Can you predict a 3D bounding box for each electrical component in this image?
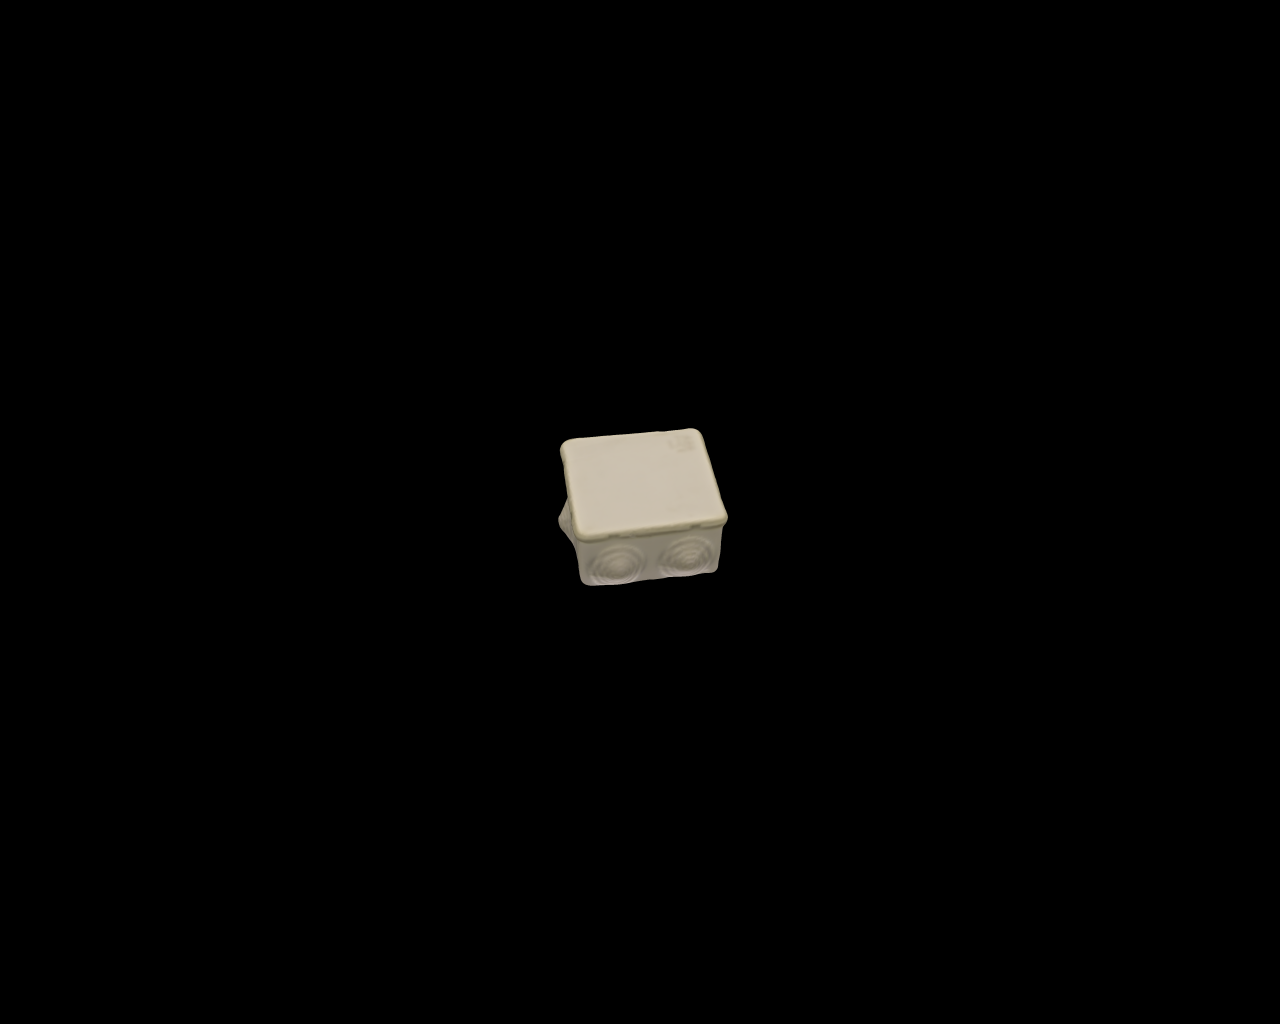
[{"bbox_3d":[0.001,-0.003,0.650,0.100,0.048,0.100,-6,43,-7],"label":"electrical component"}]
